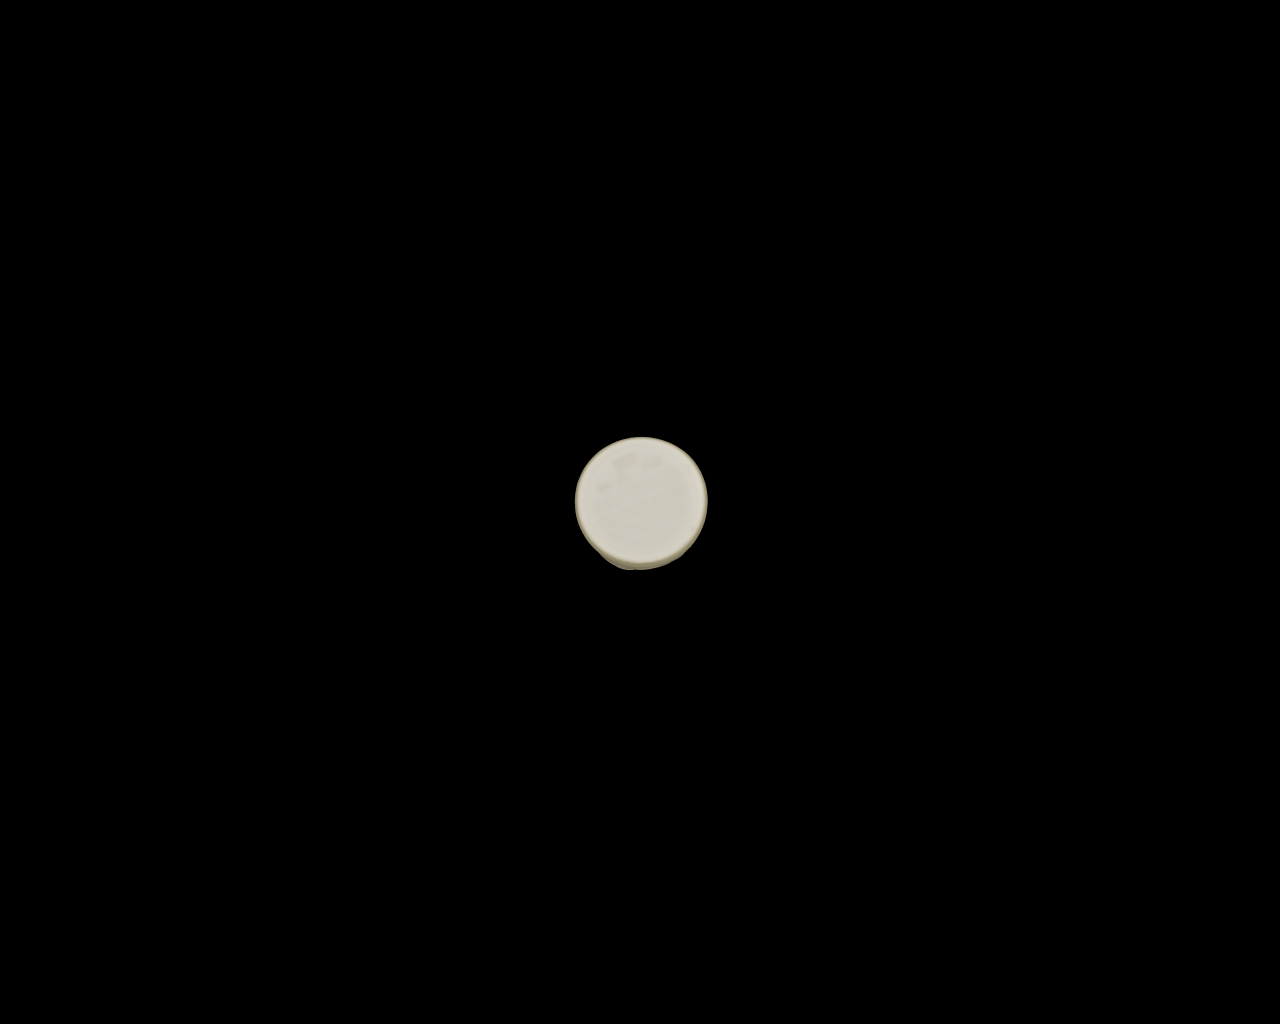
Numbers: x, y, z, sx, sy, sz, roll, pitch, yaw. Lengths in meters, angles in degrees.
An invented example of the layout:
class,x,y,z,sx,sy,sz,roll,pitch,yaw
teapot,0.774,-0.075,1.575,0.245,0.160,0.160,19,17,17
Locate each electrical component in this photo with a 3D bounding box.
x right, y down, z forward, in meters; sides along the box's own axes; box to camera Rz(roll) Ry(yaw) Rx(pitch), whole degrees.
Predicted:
class,x,y,z,sx,sy,sz,roll,pitch,yaw
electrical component,0.001,-0.003,0.650,0.080,0.080,0.051,0,-12,0
